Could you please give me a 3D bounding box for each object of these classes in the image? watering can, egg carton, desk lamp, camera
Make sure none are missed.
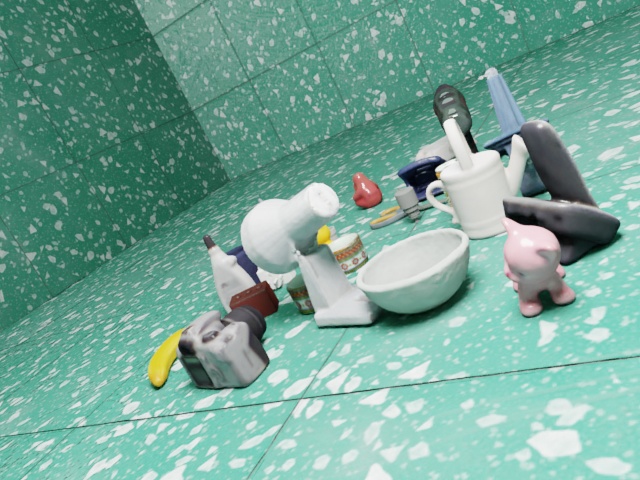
[{"bbox_3d":[0.255,-0.111,0.930,0.173,0.194,0.101,-27,15,0],"label":"watering can"},{"bbox_3d":[0.314,-0.214,1.433,0.150,0.069,0.107,-30,15,-11],"label":"egg carton"},{"bbox_3d":[-0.005,0.020,0.892,0.202,0.214,0.118,-11,22,46],"label":"desk lamp"},{"bbox_3d":[-0.141,0.153,0.898,0.142,0.101,0.137,-13,20,43],"label":"camera"}]

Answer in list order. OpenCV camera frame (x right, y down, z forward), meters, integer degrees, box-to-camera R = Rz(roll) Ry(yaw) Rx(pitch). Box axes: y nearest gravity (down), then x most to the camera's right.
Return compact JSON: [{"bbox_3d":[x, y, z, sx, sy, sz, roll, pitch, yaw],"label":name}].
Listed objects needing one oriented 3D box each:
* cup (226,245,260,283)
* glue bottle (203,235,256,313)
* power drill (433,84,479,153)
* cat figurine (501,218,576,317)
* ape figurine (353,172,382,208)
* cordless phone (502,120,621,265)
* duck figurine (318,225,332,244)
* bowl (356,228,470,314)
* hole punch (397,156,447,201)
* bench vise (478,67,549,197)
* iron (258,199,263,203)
[{"bbox_3d":[-0.179,0.070,1.263,0.092,0.095,0.117,-35,17,-30],"label":"cup"},{"bbox_3d":[-0.183,0.065,1.128,0.078,0.173,0.037,-23,15,15],"label":"glue bottle"},{"bbox_3d":[0.298,-0.222,1.210,0.075,0.208,0.229,-23,15,15],"label":"power drill"},{"bbox_3d":[0.241,0.018,0.659,0.067,0.118,0.128,-23,15,16],"label":"cat figurine"},{"bbox_3d":[0.113,-0.129,1.445,0.078,0.092,0.076,-29,15,-9],"label":"ape figurine"},{"bbox_3d":[0.293,-0.073,0.749,0.094,0.185,0.147,-30,15,-13],"label":"cordless phone"},{"bbox_3d":[0.011,0.004,1.176,0.078,0.086,0.104,-35,17,-28],"label":"duck figurine"},{"bbox_3d":[0.139,0.054,0.801,0.167,0.075,0.167,-25,15,7],"label":"bowl"},{"bbox_3d":[0.237,-0.147,1.293,0.108,0.091,0.101,-20,16,24],"label":"hole punch"},{"bbox_3d":[0.356,-0.201,1.013,0.121,0.220,0.207,-27,15,1],"label":"bench vise"},{"bbox_3d":[-0.074,-0.040,1.366,0.119,0.141,0.257,-33,16,-23],"label":"iron"}]
